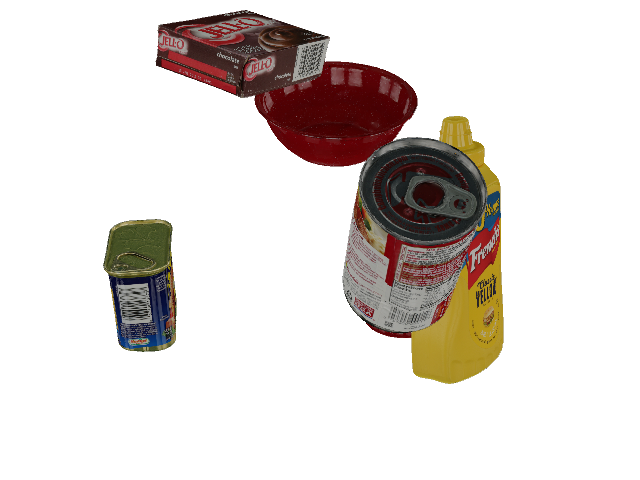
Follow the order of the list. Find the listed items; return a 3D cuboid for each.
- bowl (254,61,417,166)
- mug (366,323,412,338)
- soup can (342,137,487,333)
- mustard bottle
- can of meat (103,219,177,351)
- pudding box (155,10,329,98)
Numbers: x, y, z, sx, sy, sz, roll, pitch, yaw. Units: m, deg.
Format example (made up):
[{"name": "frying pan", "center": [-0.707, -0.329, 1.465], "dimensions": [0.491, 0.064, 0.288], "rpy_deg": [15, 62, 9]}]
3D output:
[{"name": "bowl", "center": [0.015, -0.120, 1.071], "dimensions": [0.162, 0.055, 0.162], "rpy_deg": [1, 35, -1]}, {"name": "mug", "center": [0.104, 0.060, 1.209], "dimensions": [0.117, 0.081, 0.093], "rpy_deg": [10, 24, 14]}, {"name": "soup can", "center": [0.050, 0.000, 0.598], "dimensions": [0.068, 0.068, 0.102], "rpy_deg": [0, -33, -5]}, {"name": "mustard bottle", "center": [0.102, 0.003, 0.795], "dimensions": [0.058, 0.192, 0.096], "rpy_deg": [10, 24, 35]}, {"name": "can of meat", "center": [-0.159, 0.041, 0.964], "dimensions": [0.057, 0.084, 0.102], "rpy_deg": [-4, 27, -4]}, {"name": "pudding box", "center": [-0.061, -0.151, 0.850], "dimensions": [0.090, 0.039, 0.113], "rpy_deg": [24, 27, 27]}]
